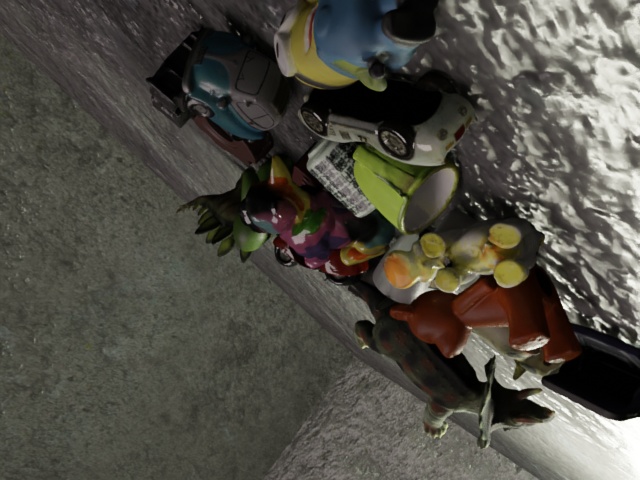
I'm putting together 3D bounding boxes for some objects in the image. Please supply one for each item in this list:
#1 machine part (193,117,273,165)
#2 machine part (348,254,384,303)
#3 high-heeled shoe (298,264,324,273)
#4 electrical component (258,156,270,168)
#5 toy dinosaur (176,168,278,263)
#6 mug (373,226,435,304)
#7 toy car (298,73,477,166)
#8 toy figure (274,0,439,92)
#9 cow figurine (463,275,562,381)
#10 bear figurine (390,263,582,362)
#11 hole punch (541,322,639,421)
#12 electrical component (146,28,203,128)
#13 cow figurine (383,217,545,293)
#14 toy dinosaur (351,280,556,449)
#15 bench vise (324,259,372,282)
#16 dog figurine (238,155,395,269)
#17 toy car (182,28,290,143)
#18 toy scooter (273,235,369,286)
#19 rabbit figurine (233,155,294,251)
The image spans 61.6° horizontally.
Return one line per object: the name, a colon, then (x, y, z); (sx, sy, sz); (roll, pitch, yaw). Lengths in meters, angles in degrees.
machine part: (-0.164, -0.205, 0.944); (0.179, 0.056, 0.179); (36, 169, 8)
machine part: (0.099, 0.065, 0.948); (0.084, 0.039, 0.138); (42, 135, 13)
high-heeled shoe: (0.038, 0.039, 1.085); (0.248, 0.086, 0.145); (15, 180, -23)
electrical component: (-0.094, -0.138, 1.059); (0.094, 0.021, 0.063); (44, 167, -20)
toy dinosaur: (-0.187, -0.061, 1.208); (0.472, 0.198, 0.105); (21, 155, 52)
mug: (0.142, 0.026, 0.787); (0.081, 0.109, 0.107); (40, 126, 21)
toy car: (0.055, -0.124, 0.523); (0.202, 0.073, 0.056); (27, 164, 46)
toy figure: (0.026, -0.166, 0.446); (0.089, 0.082, 0.180); (36, 168, -31)
cow figurine: (0.286, 0.141, 0.797); (0.195, 0.085, 0.127); (36, 162, 7)
bear figurine: (0.193, 0.104, 0.668); (0.196, 0.132, 0.120); (-31, 139, 32)
hole punch: (0.361, 0.160, 0.675); (0.115, 0.092, 0.142); (9, -175, -35)
electrical component: (-0.191, -0.230, 0.786); (0.058, 0.115, 0.134); (42, 167, -4)
cow figurine: (0.157, 0.013, 0.601); (0.167, 0.098, 0.068); (-10, 98, 38)
toy dinosaur: (0.162, 0.171, 0.830); (0.405, 0.131, 0.192); (43, 152, 14)
bench vise: (0.141, 0.122, 1.076); (0.224, 0.129, 0.240); (31, 158, 22)
dog figurine: (-0.002, -0.039, 0.746); (0.192, 0.108, 0.219); (-9, 160, 15)
toy car: (-0.092, -0.187, 0.686); (0.103, 0.109, 0.161); (12, 164, 30)
toy scooter: (-0.002, -0.003, 0.913); (0.184, 0.075, 0.135); (15, 122, 25)
rabbit figurine: (-0.091, -0.058, 0.962); (0.121, 0.170, 0.159); (27, 154, 8)
